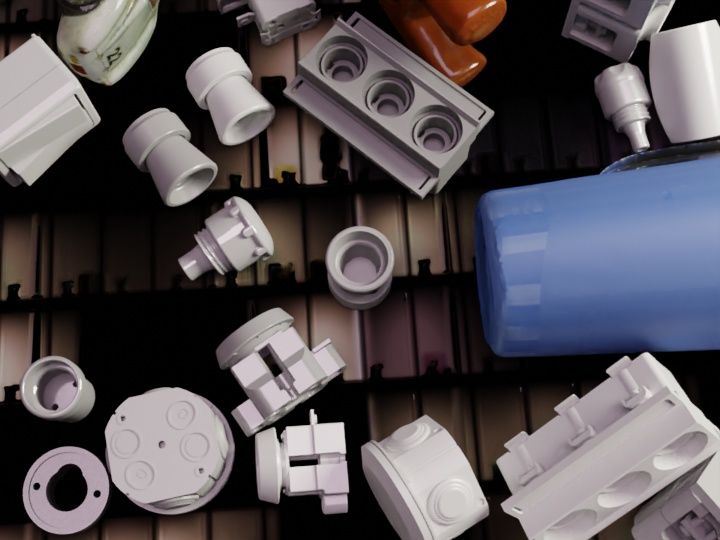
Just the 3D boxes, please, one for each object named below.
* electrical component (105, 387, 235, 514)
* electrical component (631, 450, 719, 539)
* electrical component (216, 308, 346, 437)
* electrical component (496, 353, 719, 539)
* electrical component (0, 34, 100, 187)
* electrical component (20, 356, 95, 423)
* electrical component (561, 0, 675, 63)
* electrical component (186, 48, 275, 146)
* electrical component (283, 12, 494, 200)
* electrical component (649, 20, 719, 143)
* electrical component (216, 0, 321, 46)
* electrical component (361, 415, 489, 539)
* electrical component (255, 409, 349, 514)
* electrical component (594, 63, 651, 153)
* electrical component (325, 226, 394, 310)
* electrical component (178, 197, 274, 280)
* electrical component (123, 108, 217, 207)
[{"bbox_3d":[-0.123,0.115,0.690,0.080,0.051,0.080,0,74,0],"label":"electrical component"},{"bbox_3d":[0.240,0.187,0.641,0.150,0.089,0.061,50,119,12],"label":"electrical component"},{"bbox_3d":[-0.057,0.062,0.701,0.078,0.058,0.057,-34,80,-9],"label":"electrical component"},{"bbox_3d":[0.149,0.111,0.660,0.121,0.079,0.063,-40,46,16],"label":"electrical component"},{"bbox_3d":[-0.237,-0.103,0.748,0.096,0.061,0.061,-40,78,-10],"label":"electrical component"},{"bbox_3d":[-0.196,0.080,0.703,0.040,0.046,0.040,0,74,1],"label":"electrical component"},{"bbox_3d":[0.195,-0.217,0.730,0.062,0.150,0.089,28,76,9],"label":"electrical component"},{"bbox_3d":[-0.092,-0.123,0.761,0.045,0.045,0.055,-31,76,-8],"label":"electrical component"},{"bbox_3d":[0.019,-0.110,0.746,0.121,0.063,0.078,38,78,10],"label":"electrical component"},{"bbox_3d":[0.245,-0.135,0.757,0.079,0.043,0.077,-19,101,-37],"label":"electrical component"},{"bbox_3d":[-0.063,-0.203,0.786,0.081,0.042,0.063,-25,79,-6],"label":"electrical component"},{"bbox_3d":[0.039,0.134,0.669,0.051,0.080,0.080,-29,76,-13],"label":"electrical component"},{"bbox_3d":[-0.038,0.124,0.690,0.055,0.048,0.066,-3,74,-8],"label":"electrical component"},{"bbox_3d":[0.190,-0.113,0.761,0.035,0.035,0.061,-15,77,-4],"label":"electrical component"},{"bbox_3d":[0.000,0.000,0.719,0.045,0.055,0.045,0,74,0],"label":"electrical component"},{"bbox_3d":[-0.093,-0.017,0.732,0.062,0.048,0.048,-33,76,-2],"label":"electrical component"},{"bbox_3d":[-0.133,-0.079,0.749,0.045,0.045,0.055,-37,77,-9],"label":"electrical component"}]
